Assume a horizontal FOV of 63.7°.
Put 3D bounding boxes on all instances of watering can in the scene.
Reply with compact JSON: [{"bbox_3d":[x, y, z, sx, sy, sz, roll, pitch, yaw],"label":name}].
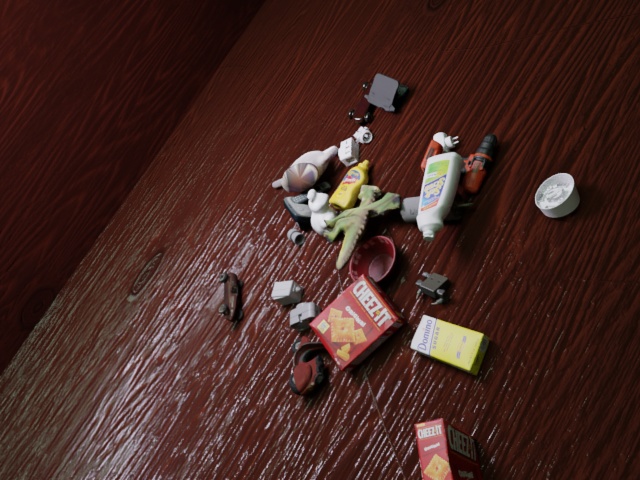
[{"bbox_3d":[-0.079,-0.243,1.931,0.344,0.103,0.229,-28,15,29],"label":"watering can"}]

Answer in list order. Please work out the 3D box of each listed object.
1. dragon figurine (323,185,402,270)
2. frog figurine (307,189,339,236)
[{"bbox_3d":[0.138,-0.065,1.543,0.241,0.121,0.418,-38,21,15],"label":"dragon figurine"},{"bbox_3d":[0.005,-0.086,1.704,0.122,0.157,0.140,-43,40,13],"label":"frog figurine"}]
